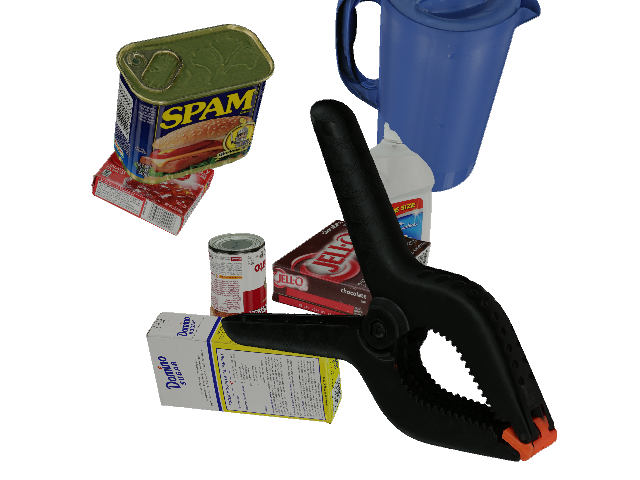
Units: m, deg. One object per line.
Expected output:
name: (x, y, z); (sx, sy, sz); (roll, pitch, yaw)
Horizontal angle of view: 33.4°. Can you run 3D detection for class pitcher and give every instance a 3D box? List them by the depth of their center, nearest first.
pitcher: (0.107, -0.165, 1.064); (0.144, 0.243, 0.149); (-31, 59, -25)

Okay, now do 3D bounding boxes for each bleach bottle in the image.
bleach bottle: (0.063, -0.001, 1.115); (0.102, 0.251, 0.068); (1, 18, -11)

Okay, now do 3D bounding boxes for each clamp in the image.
clamp: (0.040, 0.033, 0.566); (0.210, 0.165, 0.036); (34, 30, 30)

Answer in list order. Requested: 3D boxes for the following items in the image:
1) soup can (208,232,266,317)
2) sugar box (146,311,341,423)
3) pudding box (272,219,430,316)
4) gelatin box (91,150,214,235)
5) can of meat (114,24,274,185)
soup can: (-0.097, 0.049, 1.250); (0.068, 0.102, 0.068); (0, 19, 0)
sugar box: (-0.071, 0.120, 1.019); (0.176, 0.093, 0.048); (6, 35, 16)
pudding box: (0.026, 0.025, 0.862); (0.090, 0.039, 0.113); (15, 24, 24)
gelatin box: (-0.152, -0.054, 0.971); (0.089, 0.030, 0.073); (26, 43, 1)
can of meat: (-0.089, -0.091, 0.727); (0.101, 0.057, 0.084); (-18, -32, -27)
